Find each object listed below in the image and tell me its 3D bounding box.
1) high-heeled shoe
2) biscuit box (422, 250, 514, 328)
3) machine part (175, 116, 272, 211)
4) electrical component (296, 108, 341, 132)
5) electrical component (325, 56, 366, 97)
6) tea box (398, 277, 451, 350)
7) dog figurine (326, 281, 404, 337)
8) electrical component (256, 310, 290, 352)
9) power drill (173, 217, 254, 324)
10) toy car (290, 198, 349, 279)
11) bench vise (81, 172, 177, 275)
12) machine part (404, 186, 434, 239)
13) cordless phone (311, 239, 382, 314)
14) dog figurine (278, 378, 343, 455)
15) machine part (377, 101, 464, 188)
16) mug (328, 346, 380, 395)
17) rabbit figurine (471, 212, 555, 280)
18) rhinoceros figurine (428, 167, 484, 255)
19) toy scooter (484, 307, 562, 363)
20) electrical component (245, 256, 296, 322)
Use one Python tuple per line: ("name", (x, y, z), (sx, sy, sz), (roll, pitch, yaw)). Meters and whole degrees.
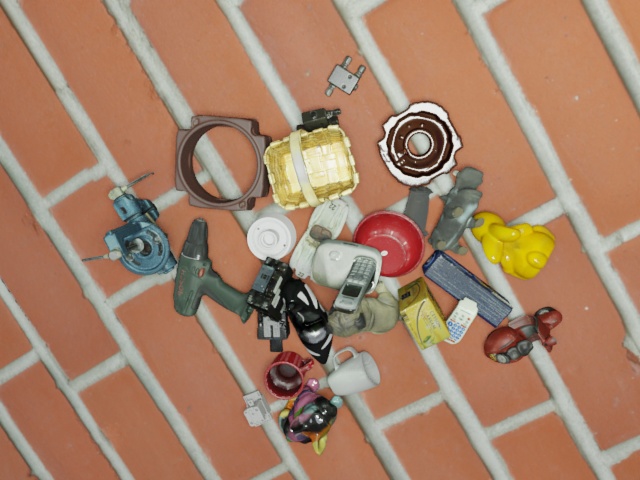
("high-heeled shoe", (-0.023, 0.193, 1.180), (0.086, 0.145, 0.248), (-17, 106, 8))
("biscuit box", (0.320, 0.103, 1.176), (0.203, 0.059, 0.063), (37, 104, -2))
("machine part", (-0.211, -0.167, 1.175), (0.202, 0.087, 0.200), (6, 100, 4))
("electrical component", (-0.002, -0.242, 1.149), (0.102, 0.078, 0.045), (-10, 75, 2))
("electrical component", (0.052, -0.340, 1.145), (0.063, 0.021, 0.094), (34, 102, -1))
("tea box", (0.218, 0.151, 1.140), (0.068, 0.169, 0.098), (-29, 98, 12))
("dog figurine", (0.103, 0.168, 1.146), (0.172, 0.190, 0.121), (2, 101, 4))
("electrical component", (-0.109, 0.210, 1.251), (0.075, 0.048, 0.119), (3, 99, 7))
("power drill", (-0.231, 0.087, 1.227), (0.207, 0.086, 0.232), (22, 103, -2))
("toy car", (-0.002, -0.004, 1.195), (0.073, 0.056, 0.201), (27, 102, 1))
("bench vise", (-0.398, -0.014, 1.144), (0.129, 0.240, 0.223), (-19, 99, 9))
("machine part", (0.205, -0.051, 1.173), (0.084, 0.039, 0.138), (16, 103, 9))
("cordless phone", (0.039, 0.083, 1.088), (0.147, 0.184, 0.088), (11, 124, 16))
("dog figurine", (-0.030, 0.408, 1.192), (0.108, 0.219, 0.191), (42, 101, 1))
("machine part", (0.209, -0.201, 1.136), (0.179, 0.056, 0.179), (1, 102, 7))
("mug", (0.067, 0.304, 1.232), (0.107, 0.081, 0.109), (-31, 100, 19))
("rabbit figurine", (0.385, 0.007, 1.119), (0.173, 0.162, 0.121), (39, 115, 16))
("rhinoceros figurine", (0.292, -0.059, 1.128), (0.073, 0.112, 0.190), (14, 111, -11))
("toy scooter", (0.439, 0.213, 1.144), (0.184, 0.135, 0.075), (-34, 97, 12))
("electrical component", (-0.105, 0.104, 1.168), (0.058, 0.134, 0.115), (17, 69, 17))
